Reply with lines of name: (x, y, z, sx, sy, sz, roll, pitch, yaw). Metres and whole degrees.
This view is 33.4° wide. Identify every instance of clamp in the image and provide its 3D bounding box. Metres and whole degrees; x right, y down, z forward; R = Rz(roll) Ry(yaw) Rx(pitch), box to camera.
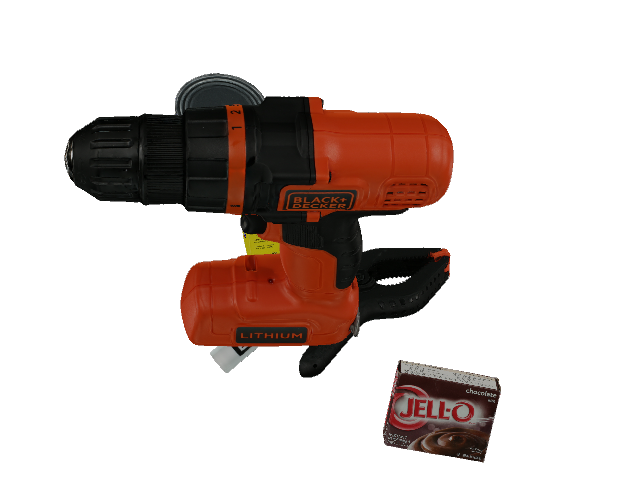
clamp: (0.037, 0.057, 1.027, 0.209, 0.036, 0.165, -13, 37, -14)

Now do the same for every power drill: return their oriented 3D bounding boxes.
power drill: (-0.036, -0.004, 0.567, 0.184, 0.057, 0.188, 1, -29, -7)

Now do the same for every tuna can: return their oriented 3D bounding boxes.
tuna can: (-0.093, -0.112, 0.988, 0.086, 0.086, 0.034, 0, -35, -12)

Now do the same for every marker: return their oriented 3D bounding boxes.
marker: (-0.025, 0.047, 0.744, 0.121, 0.020, 0.020, -40, 3, -4)

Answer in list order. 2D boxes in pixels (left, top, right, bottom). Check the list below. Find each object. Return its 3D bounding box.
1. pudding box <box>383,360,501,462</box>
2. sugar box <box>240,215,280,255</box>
pudding box: (0.131, 0.184, 1.154, 0.113, 0.090, 0.039, 9, 21, -1)
sugar box: (-0.078, -0.061, 1.310, 0.048, 0.176, 0.093, -9, 25, -7)
